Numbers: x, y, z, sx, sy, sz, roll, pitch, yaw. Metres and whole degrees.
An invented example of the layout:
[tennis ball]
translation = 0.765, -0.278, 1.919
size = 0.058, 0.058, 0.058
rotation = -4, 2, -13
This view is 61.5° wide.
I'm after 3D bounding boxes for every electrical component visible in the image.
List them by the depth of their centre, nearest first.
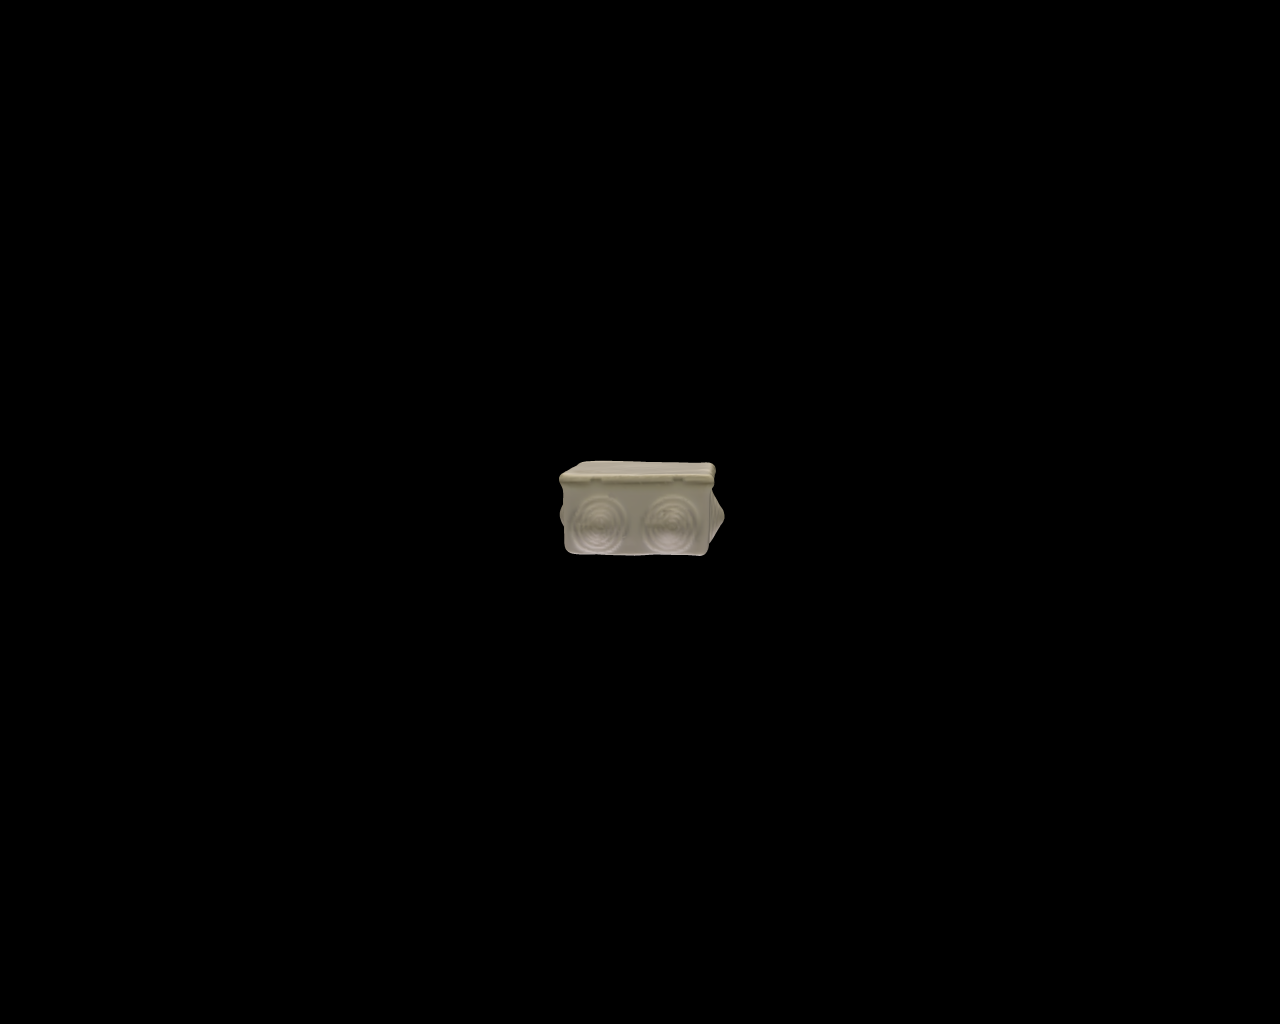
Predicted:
[electrical component]
translation = 0.001, -0.003, 0.650
size = 0.100, 0.048, 0.100
rotation = 1, 8, 5
